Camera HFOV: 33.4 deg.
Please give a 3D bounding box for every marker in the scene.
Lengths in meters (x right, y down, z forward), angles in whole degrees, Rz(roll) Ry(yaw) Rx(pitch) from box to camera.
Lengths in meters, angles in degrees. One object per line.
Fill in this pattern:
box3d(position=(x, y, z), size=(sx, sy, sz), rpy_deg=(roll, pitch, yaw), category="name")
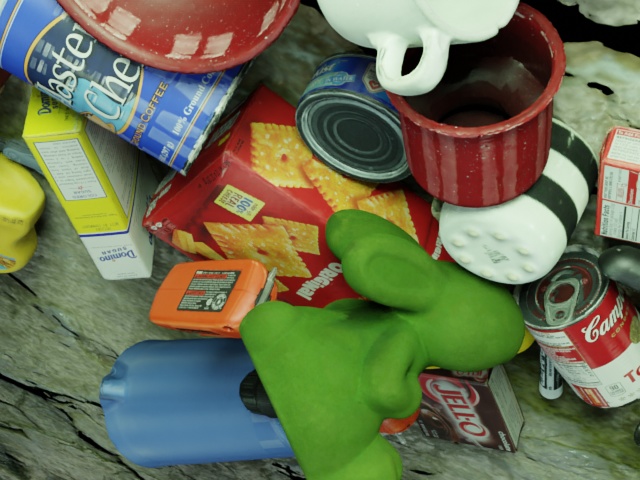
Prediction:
box3d(position=(0.177, 0.086, 0.817), size=(0.020, 0.020, 0.121), rpy_deg=(14, 148, 21), category="marker")

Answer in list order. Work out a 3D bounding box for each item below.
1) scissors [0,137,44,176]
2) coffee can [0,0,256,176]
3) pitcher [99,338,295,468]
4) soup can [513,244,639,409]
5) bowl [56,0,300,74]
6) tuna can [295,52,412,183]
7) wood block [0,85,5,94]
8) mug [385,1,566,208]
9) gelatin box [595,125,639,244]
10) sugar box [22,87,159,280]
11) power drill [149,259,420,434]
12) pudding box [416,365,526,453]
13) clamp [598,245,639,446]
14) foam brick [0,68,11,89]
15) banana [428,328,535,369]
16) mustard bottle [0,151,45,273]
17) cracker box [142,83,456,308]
box3d(position=(-0.246, -0.080, 0.895), size=(0.201, 0.016, 0.096), rpy_deg=(31, 149, -8), category="scissors")
box3d(position=(-0.116, -0.117, 0.643), size=(0.140, 0.102, 0.103), rpy_deg=(30, 151, -7), category="coffee can")
box3d(position=(-0.083, 0.157, 1.046), size=(0.243, 0.149, 0.145), rpy_deg=(-10, 110, 43), category="pitcher")
box3d(position=(0.183, 0.060, 0.723), size=(0.069, 0.068, 0.102), rpy_deg=(-3, 140, 42), category="soup can")
box3d(position=(-0.073, -0.169, 0.548), size=(0.162, 0.055, 0.162), rpy_deg=(12, 129, 15), category="bowl")
box3d(position=(0.028, -0.075, 0.665), size=(0.086, 0.033, 0.086), rpy_deg=(20, 150, 12), category="tuna can")
box3d(position=(-0.336, -0.074, 0.782), size=(0.091, 0.206, 0.090), rpy_deg=(12, 148, 24), category="wood block")
box3d(position=(0.076, -0.078, 0.580), size=(0.117, 0.093, 0.081), rpy_deg=(47, 167, 30), category="mug")
box3d(position=(0.204, -0.025, 0.609), size=(0.089, 0.030, 0.073), rpy_deg=(14, 150, 21), category="gelatin box")
box3d(position=(-0.162, -0.055, 0.784), size=(0.048, 0.093, 0.176), rpy_deg=(-3, 144, 5), category="sugar box")
box3d(position=(-0.039, 0.087, 0.815), size=(0.185, 0.057, 0.187), rpy_deg=(-5, 144, 44), category="power drill")
box3d(position=(0.120, 0.135, 0.921), size=(0.090, 0.039, 0.113), rpy_deg=(6, 145, 32), category="pudding box")
box3d(position=(0.275, 0.057, 0.640), size=(0.210, 0.036, 0.164), rpy_deg=(-11, 123, 27), category="clamp")
box3d(position=(-0.238, -0.150, 0.741), size=(0.051, 0.053, 0.078), rpy_deg=(25, 150, 3), category="foam brick")
box3d(position=(0.115, 0.072, 0.811), size=(0.069, 0.037, 0.198), rpy_deg=(5, 165, -18), category="banana")
box3d(position=(-0.312, -0.016, 1.007), size=(0.096, 0.058, 0.192), rpy_deg=(29, 150, -4), category="mustard bottle")
box3d(position=(-0.005, 0.001, 0.774), size=(0.213, 0.072, 0.164), rpy_deg=(35, 150, -16), category="cracker box")
